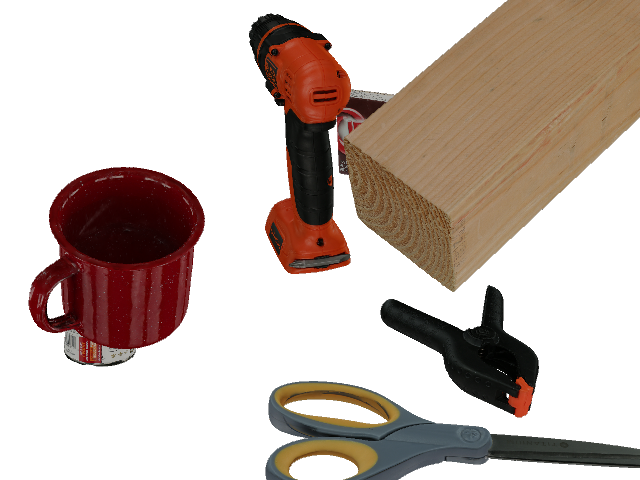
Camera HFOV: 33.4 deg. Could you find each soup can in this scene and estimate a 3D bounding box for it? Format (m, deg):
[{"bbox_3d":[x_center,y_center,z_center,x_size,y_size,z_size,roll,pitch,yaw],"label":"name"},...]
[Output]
[{"bbox_3d":[-0.200,0.055,0.968,0.068,0.102,0.068,4,20,-2],"label":"soup can"}]

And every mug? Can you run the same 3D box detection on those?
[{"bbox_3d":[-0.130,0.019,0.665,0.093,0.081,0.117,35,48,24],"label":"mug"}]

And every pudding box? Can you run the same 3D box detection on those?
[{"bbox_3d":[0.072,-0.112,1.156,0.114,0.090,0.039,11,28,29],"label":"pudding box"}]

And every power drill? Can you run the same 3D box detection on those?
[{"bbox_3d":[-0.020,-0.081,0.870,0.057,0.188,0.184,-9,27,-11],"label":"power drill"}]

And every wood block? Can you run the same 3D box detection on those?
[{"bbox_3d":[0.122,-0.078,0.688,0.091,0.206,0.090,39,-20,29],"label":"wood block"}]

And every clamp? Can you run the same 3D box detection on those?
[{"bbox_3d":[0.143,0.089,0.929,0.120,0.039,0.172,-17,37,-24],"label":"clamp"}]

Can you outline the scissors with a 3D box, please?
[{"bbox_3d":[0.061,0.109,0.522,0.202,0.016,0.096,11,30,20],"label":"scissors"}]
